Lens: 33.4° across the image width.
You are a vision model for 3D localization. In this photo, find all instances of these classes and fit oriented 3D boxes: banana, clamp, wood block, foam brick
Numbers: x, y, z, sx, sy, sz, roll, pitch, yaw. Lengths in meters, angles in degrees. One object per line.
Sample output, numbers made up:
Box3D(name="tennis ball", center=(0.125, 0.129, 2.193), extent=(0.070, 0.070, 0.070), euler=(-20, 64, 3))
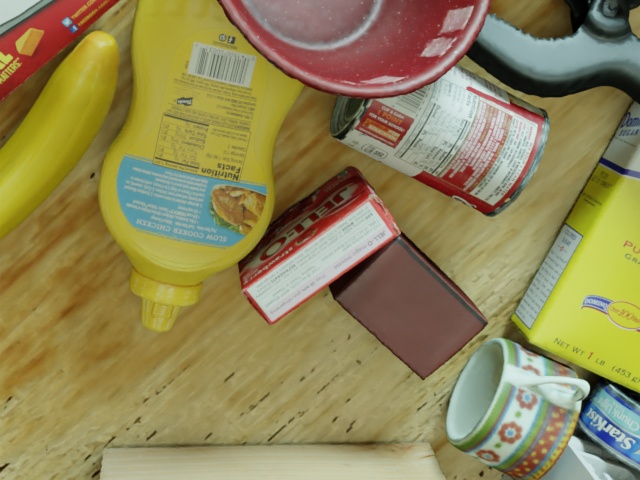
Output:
Box3D(name="banana", center=(-0.170, -0.033, 0.568), extent=(0.198, 0.069, 0.037), euler=(-39, 78, 7))
Box3D(name="clamp", center=(0.158, -0.110, 0.579), extent=(0.210, 0.036, 0.164), euler=(0, 77, -4))
Box3D(name="wood block", center=(-0.028, 0.183, 0.640), extent=(0.206, 0.091, 0.090), euler=(1, 107, -8))
Box3D(name="foam brick", center=(0.049, 0.033, 0.624), extent=(0.078, 0.053, 0.051), euler=(43, 97, -16))

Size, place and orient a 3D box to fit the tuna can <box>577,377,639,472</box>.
Box3D(name="tuna can", center=(0.203, 0.117, 0.653), extent=(0.086, 0.086, 0.034), euler=(24, 100, -14))

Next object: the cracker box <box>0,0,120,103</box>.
Box3D(name="cracker box", center=(-0.219, -0.153, 0.497), extent=(0.164, 0.072, 0.213), euler=(-40, 123, 4))

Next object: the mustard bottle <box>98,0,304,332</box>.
Box3D(name="mustard bottle", center=(-0.069, -0.040, 0.582), extent=(0.096, 0.058, 0.192), euler=(12, 105, -13))

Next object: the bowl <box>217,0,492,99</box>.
Box3D(name="bowl", center=(0.006, -0.144, 0.523), extent=(0.161, 0.055, 0.162), euler=(2, 85, -26))

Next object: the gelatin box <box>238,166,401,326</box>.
Box3D(name="gelatin box", center=(-0.004, 0.001, 0.596), extent=(0.089, 0.073, 0.030), euler=(-37, 107, 4))

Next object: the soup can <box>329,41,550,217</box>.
Box3D(name="soup can", center=(0.065, -0.064, 0.589), extent=(0.102, 0.068, 0.068), euler=(25, 102, -14))

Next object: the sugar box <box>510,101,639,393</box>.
Box3D(name="sugar box", center=(0.199, -0.003, 0.637), extent=(0.093, 0.048, 0.176), euler=(24, 103, -13))
